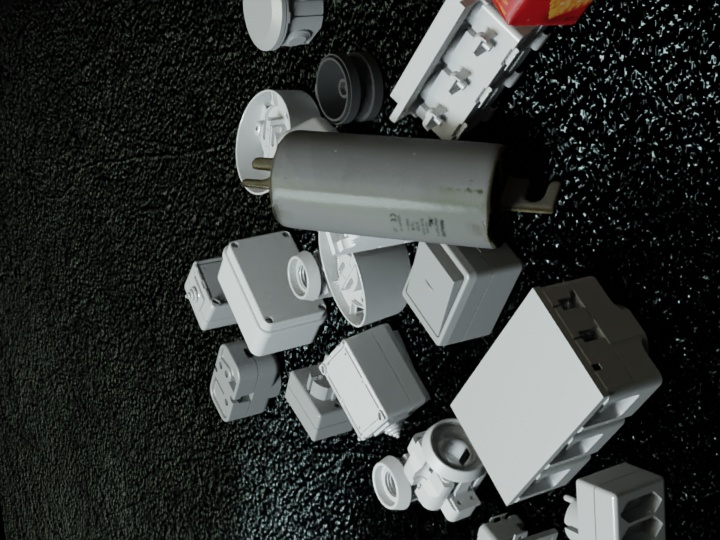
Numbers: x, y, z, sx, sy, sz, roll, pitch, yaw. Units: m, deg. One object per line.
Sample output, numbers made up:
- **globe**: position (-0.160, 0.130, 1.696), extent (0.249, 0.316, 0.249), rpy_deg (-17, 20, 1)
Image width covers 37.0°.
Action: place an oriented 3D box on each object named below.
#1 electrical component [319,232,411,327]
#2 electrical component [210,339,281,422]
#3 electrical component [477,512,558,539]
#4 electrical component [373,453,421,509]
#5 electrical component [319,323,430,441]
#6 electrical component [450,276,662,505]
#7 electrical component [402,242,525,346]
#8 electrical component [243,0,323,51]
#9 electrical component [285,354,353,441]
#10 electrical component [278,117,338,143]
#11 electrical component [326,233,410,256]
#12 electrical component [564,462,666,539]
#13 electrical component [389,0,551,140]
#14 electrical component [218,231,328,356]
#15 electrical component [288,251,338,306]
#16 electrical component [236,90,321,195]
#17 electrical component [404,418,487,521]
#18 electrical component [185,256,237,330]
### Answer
- **electrical component**: position (0.000, 0.000, 0.956), extent (0.099, 0.064, 0.099), rpy_deg (27, 122, 54)
- **electrical component**: position (-0.128, 0.123, 1.223), extent (0.053, 0.059, 0.095), rpy_deg (57, 144, 33)
- **electrical component**: position (0.122, 0.231, 0.848), extent (0.064, 0.042, 0.081), rpy_deg (47, 136, 46)
- **electrical component**: position (0.045, 0.183, 0.950), extent (0.048, 0.055, 0.066), rpy_deg (63, 147, 25)
- **electrical component**: position (0.019, 0.105, 0.970), extent (0.096, 0.061, 0.061), rpy_deg (60, 147, 14)
- **electrical component**: position (0.136, 0.085, 0.755), extent (0.089, 0.062, 0.150), rpy_deg (61, 146, 28)
- **electrical component**: position (0.074, 0.013, 0.837), extent (0.061, 0.061, 0.096), rpy_deg (56, 143, 34)
- **electrical component**: position (-0.074, -0.248, 1.012), extent (0.080, 0.051, 0.080), rpy_deg (28, 123, 54)
- **electrical component**: position (-0.035, 0.118, 1.073), extent (0.065, 0.047, 0.076), rpy_deg (53, 142, 38)
- **electrical component**: position (-0.036, -0.087, 0.973), extent (0.059, 0.054, 0.095), rpy_deg (51, 165, 39)
- **electrical component**: position (0.017, -0.051, 0.884), extent (0.050, 0.089, 0.055), rpy_deg (-35, 69, 58)
- **electrical component**: position (0.168, 0.177, 0.745), extent (0.076, 0.047, 0.083), rpy_deg (13, 111, 58)
- **electrical component**: position (0.079, -0.150, 0.768), extent (0.063, 0.079, 0.121), rpy_deg (47, 142, 9)
- **electrical component**: position (-0.091, 0.022, 1.106), extent (0.113, 0.078, 0.057), rpy_deg (62, 149, 26)
- **electrical component**: position (-0.035, 0.003, 1.027), extent (0.048, 0.055, 0.066), rpy_deg (-29, 75, 59)
- **electrical component**: position (-0.078, -0.126, 1.047), extent (0.099, 0.064, 0.099), rpy_deg (28, 123, 54)
- **electrical component**: position (0.074, 0.160, 0.892), extent (0.078, 0.058, 0.057), rpy_deg (59, 148, 31)
- **electrical component**: position (-0.150, 0.025, 1.190), extent (0.061, 0.096, 0.061), rpy_deg (64, 147, 23)
